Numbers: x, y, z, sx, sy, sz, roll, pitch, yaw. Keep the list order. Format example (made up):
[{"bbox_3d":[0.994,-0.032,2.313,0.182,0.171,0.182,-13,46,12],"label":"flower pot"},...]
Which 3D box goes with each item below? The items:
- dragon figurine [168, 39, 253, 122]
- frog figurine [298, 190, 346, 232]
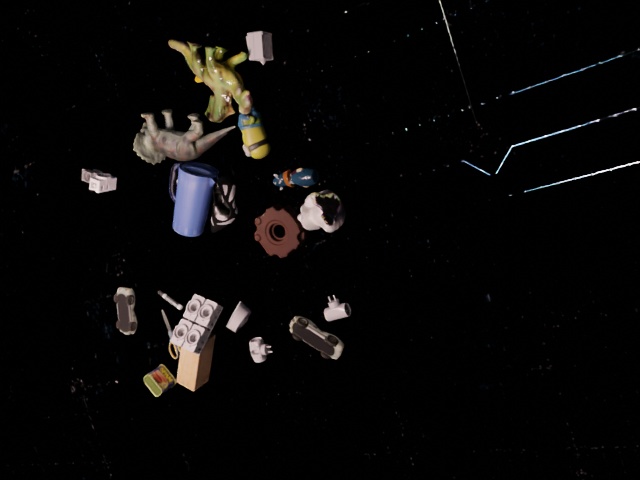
[{"bbox_3d":[-0.345,-0.492,1.622,0.413,0.239,0.123,23,27,36],"label":"dragon figurine"},{"bbox_3d":[0.005,-0.081,1.600,0.124,0.137,0.157,-45,0,-26],"label":"frog figurine"}]
